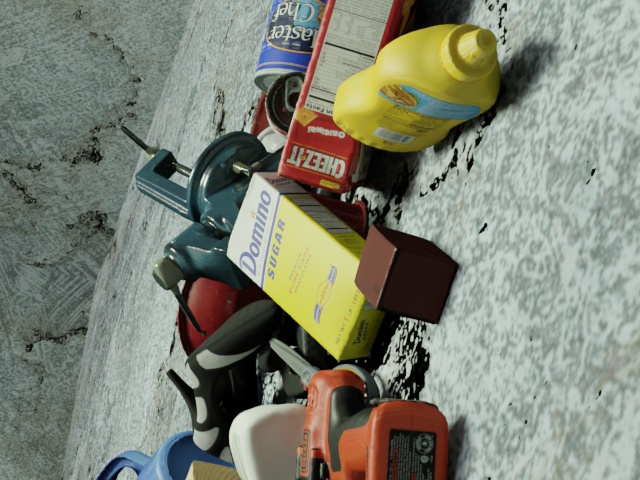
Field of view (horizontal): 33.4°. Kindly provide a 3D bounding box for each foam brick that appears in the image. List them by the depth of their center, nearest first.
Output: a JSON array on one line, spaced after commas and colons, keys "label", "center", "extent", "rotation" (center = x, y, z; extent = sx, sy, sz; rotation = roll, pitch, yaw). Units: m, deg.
[{"label": "foam brick", "center": [0.065, 0.026, 0.838], "extent": [0.078, 0.051, 0.053], "rotation": [-127, 53, -71]}]

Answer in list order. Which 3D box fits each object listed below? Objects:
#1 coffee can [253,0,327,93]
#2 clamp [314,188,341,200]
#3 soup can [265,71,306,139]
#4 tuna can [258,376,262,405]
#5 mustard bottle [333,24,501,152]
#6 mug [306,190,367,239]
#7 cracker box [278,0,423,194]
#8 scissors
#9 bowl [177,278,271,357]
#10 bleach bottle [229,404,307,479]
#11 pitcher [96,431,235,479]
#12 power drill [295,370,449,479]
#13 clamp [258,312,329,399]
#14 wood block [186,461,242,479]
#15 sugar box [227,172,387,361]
[{"label": "coffee can", "center": [-0.014, -0.243, 1.272], "extent": [0.103, 0.102, 0.140], "rotation": [159, 125, -71]}, {"label": "clamp", "center": [0.017, -0.091, 1.128], "extent": [0.120, 0.039, 0.171], "rotation": [93, -175, -75]}, {"label": "soup can", "center": [-0.025, -0.145, 1.170], "extent": [0.102, 0.068, 0.068], "rotation": [-147, 72, -87]}, {"label": "tuna can", "center": [-0.098, 0.199, 1.272], "extent": [0.086, 0.033, 0.086], "rotation": [-165, 90, -74]}, {"label": "mustard bottle", "center": [0.084, -0.121, 0.826], "extent": [0.192, 0.096, 0.058], "rotation": [151, 132, -69]}, {"label": "mug", "center": [-0.007, 0.001, 1.054], "extent": [0.117, 0.081, 0.093], "rotation": [-97, 27, -54]}, {"label": "cracker box", "center": [0.035, -0.155, 0.999], "extent": [0.164, 0.072, 0.214], "rotation": [-31, -42, -80]}, {"label": "scissors", "center": [-0.005, 0.144, 0.963], "extent": [0.202, 0.016, 0.096], "rotation": [1, 84, 61]}, {"label": "bowl", "center": [-0.095, 0.077, 1.247], "extent": [0.055, 0.161, 0.162], "rotation": [11, 84, 31]}, {"label": "bleach bottle", "center": [-0.051, 0.197, 1.014], "extent": [0.251, 0.068, 0.102], "rotation": [166, 92, -78]}, {"label": "pitcher", "center": [-0.190, 0.326, 1.277], "extent": [0.145, 0.149, 0.243], "rotation": [-90, 25, -46]}, {"label": "power drill", "center": [0.029, 0.187, 0.790], "extent": [0.188, 0.057, 0.184], "rotation": [159, 115, -69]}, {"label": "clamp", "center": [-0.026, 0.109, 1.101], "extent": [0.210, 0.036, 0.165], "rotation": [-113, 32, -60]}, {"label": "wood block", "center": [-0.118, 0.343, 1.099], "extent": [0.090, 0.090, 0.206], "rotation": [-109, 37, -65]}, {"label": "sugar box", "center": [-0.010, 0.020, 0.958], "extent": [0.176, 0.048, 0.093], "rotation": [38, 118, 35]}]
